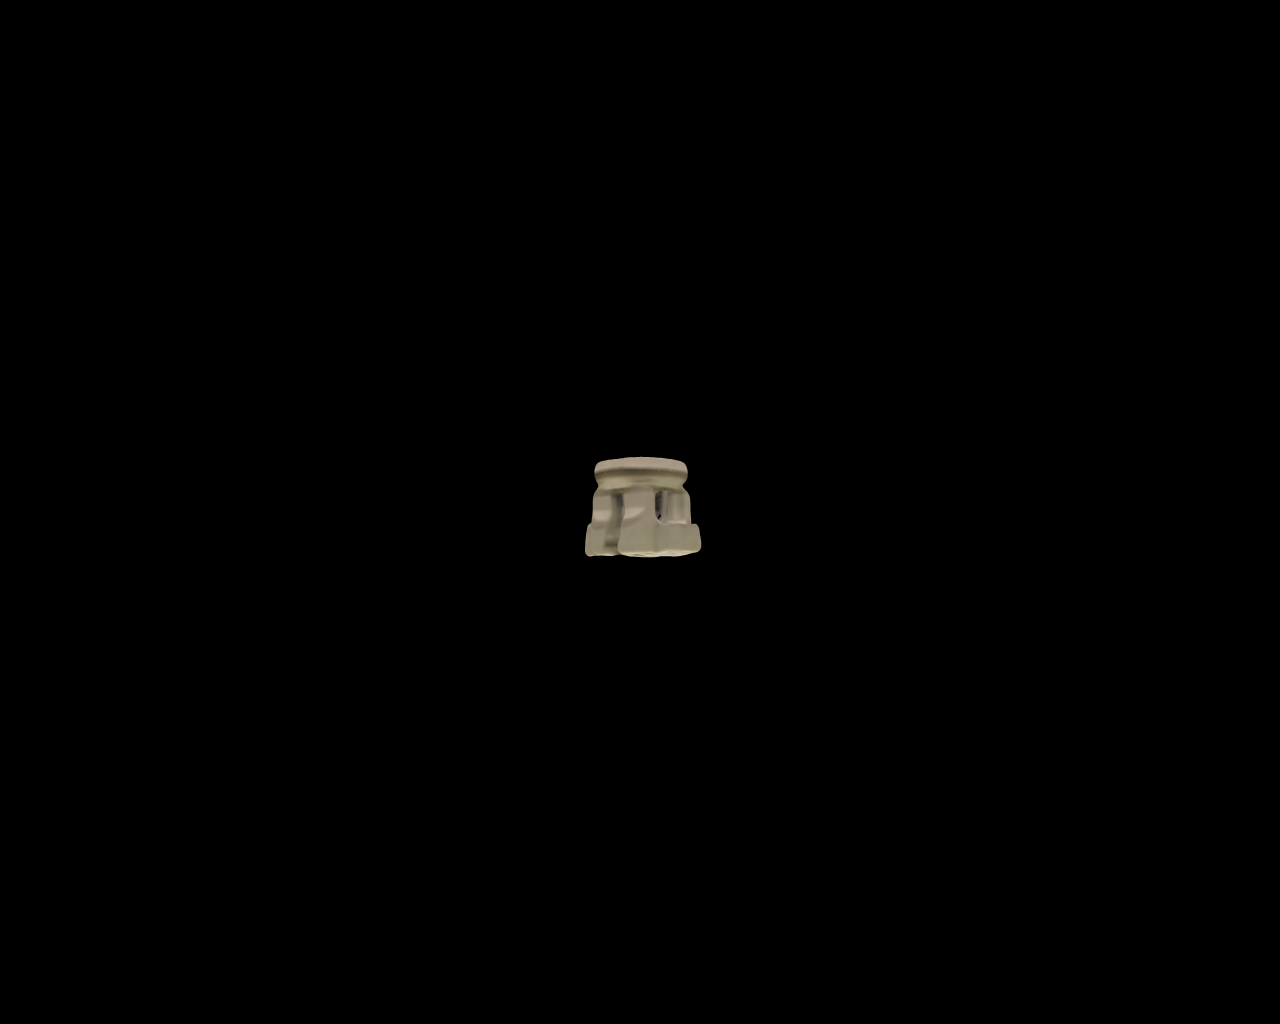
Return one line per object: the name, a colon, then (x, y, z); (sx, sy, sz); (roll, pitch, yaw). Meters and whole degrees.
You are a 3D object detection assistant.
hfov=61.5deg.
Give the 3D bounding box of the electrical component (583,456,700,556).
electrical component: (0.001, -0.003, 0.650); (0.078, 0.057, 0.058); (-4, -6, 43)
